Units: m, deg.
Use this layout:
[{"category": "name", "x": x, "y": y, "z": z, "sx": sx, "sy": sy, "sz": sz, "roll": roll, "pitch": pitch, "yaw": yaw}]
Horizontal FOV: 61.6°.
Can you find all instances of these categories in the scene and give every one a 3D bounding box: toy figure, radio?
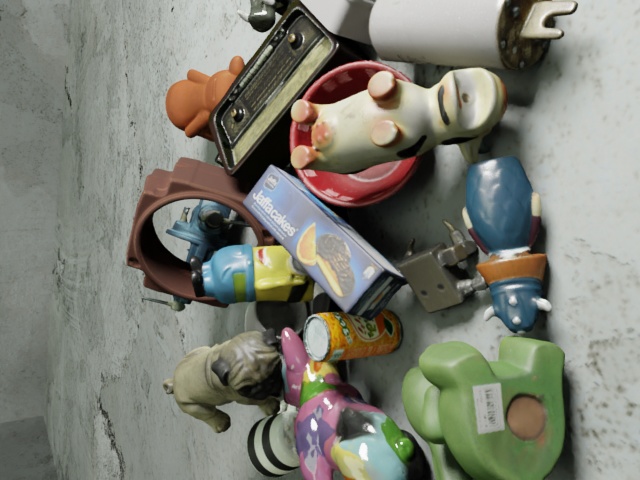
[{"category": "toy figure", "x": 0.169, "y": 0.004, "z": 0.477, "sx": 0.064, "sy": 0.058, "sz": 0.154, "roll": -16, "pitch": 83, "yaw": 59}, {"category": "radio", "x": -0.050, "y": -0.194, "z": 0.719, "sx": 0.229, "sy": 0.073, "sz": 0.131, "roll": -44, "pitch": 54, "yaw": 25}, {"category": "toy figure", "x": -0.082, "y": 0.047, "z": 0.732, "sx": 0.089, "sy": 0.180, "sz": 0.082, "roll": 93, "pitch": 169, "yaw": -62}]

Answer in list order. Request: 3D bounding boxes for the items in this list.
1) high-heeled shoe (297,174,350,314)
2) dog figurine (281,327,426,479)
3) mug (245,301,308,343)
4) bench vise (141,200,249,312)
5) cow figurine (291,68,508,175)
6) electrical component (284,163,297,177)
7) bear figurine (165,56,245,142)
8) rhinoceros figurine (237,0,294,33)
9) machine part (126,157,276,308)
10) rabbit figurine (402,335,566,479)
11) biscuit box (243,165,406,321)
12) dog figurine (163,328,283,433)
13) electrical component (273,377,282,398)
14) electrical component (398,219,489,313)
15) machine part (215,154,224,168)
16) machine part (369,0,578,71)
[{"category": "high-heeled shoe", "x": -0.005, "y": 0.000, "z": 0.683, "sx": 0.145, "sy": 0.086, "sz": 0.248, "roll": 21, "pitch": 92, "yaw": 35}, {"category": "dog figurine", "x": 0.022, "y": 0.199, "z": 0.649, "sx": 0.191, "sy": 0.108, "sz": 0.219, "roll": -45, "pitch": 53, "yaw": 47}, {"category": "mug", "x": -0.078, "y": 0.108, "z": 0.812, "sx": 0.107, "sy": 0.081, "sz": 0.109, "roll": -43, "pitch": 50, "yaw": 55}, {"category": "bench vise", "x": -0.208, "y": 0.014, "z": 0.938, "sx": 0.224, "sy": 0.129, "sz": 0.240, "roll": 15, "pitch": 85, "yaw": 61}, {"category": "cow figurine", "x": 0.081, "y": -0.109, "z": 0.512, "sx": 0.195, "sy": 0.127, "sz": 0.085, "roll": -10, "pitch": 84, "yaw": 38}, {"category": "electrical component", "x": -0.025, "y": -0.110, "z": 0.776, "sx": 0.094, "sy": 0.021, "sz": 0.063, "roll": 20, "pitch": 107, "yaw": 54}, {"category": "bear figurine", "x": -0.172, "y": -0.241, "z": 0.928, "sx": 0.196, "sy": 0.132, "sz": 0.120, "roll": -1, "pitch": 91, "yaw": 37}, {"category": "rhinoceros figurine", "x": -0.065, "y": -0.383, "z": 0.752, "sx": 0.073, "sy": 0.112, "sz": 0.190, "roll": -6, "pitch": 78, "yaw": 52}, {"category": "machine part", "x": -0.171, "y": -0.005, "z": 0.795, "sx": 0.087, "sy": 0.201, "sz": 0.201, "roll": -94, "pitch": 25, "yaw": -59}, {"category": "rabbit figurine", "x": 0.142, "y": 0.165, "z": 0.499, "sx": 0.170, "sy": 0.121, "sz": 0.159, "roll": 150, "pitch": 107, "yaw": -71}, {"category": "biscuit box", "x": -0.001, "y": -0.002, "z": 0.592, "sx": 0.063, "sy": 0.059, "sz": 0.203, "roll": -52, "pitch": 55, "yaw": 9}, {"category": "dog figurine", "x": -0.129, "y": 0.166, "z": 0.675, "sx": 0.190, "sy": 0.172, "sz": 0.121, "roll": 87, "pitch": 165, "yaw": -66}, {"category": "electrical component", "x": -0.098, "y": 0.192, "z": 0.868, "sx": 0.119, "sy": 0.048, "sz": 0.074, "roll": 53, "pitch": 130, "yaw": 38}, {"category": "electrical component", "x": 0.123, "y": 0.029, "z": 0.557, "sx": 0.078, "sy": 0.045, "sz": 0.102, "roll": 52, "pitch": 141, "yaw": 2}, {"category": "machine part", "x": -0.105, "y": -0.156, "z": 0.845, "sx": 0.139, "sy": 0.084, "sz": 0.039, "roll": -47, "pitch": 11, "yaw": 26}, {"category": "machine part", "x": 0.126, "y": -0.205, "z": 0.513, "sx": 0.243, "sy": 0.079, "sz": 0.079, "roll": 28, "pitch": 113, "yaw": 50}]
